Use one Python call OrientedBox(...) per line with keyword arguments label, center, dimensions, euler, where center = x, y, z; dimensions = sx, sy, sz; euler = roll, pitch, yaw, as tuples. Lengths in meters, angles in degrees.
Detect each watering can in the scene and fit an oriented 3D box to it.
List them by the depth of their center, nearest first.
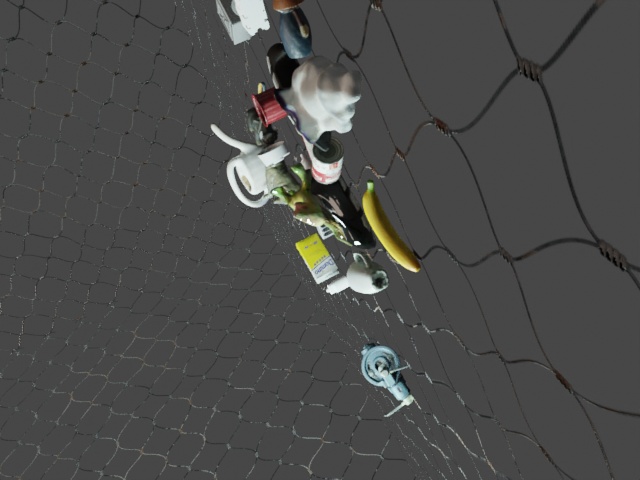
OrientedBox(label="watering can", center=(-0.245, -0.291, 1.856), dimensions=(0.104, 0.227, 0.342), euler=(13, 130, 52))

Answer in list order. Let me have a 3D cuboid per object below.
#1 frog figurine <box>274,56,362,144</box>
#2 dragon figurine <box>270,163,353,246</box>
OrientedBox(label="frog figurine", center=(0.019, -0.248, 0.861), dimensions=(0.157, 0.123, 0.138), euler=(-26, 81, 46))
OrientedBox(label="dragon figurine", center=(0.004, -0.069, 1.364), dimensions=(0.245, 0.121, 0.409), euler=(50, -168, 17))
